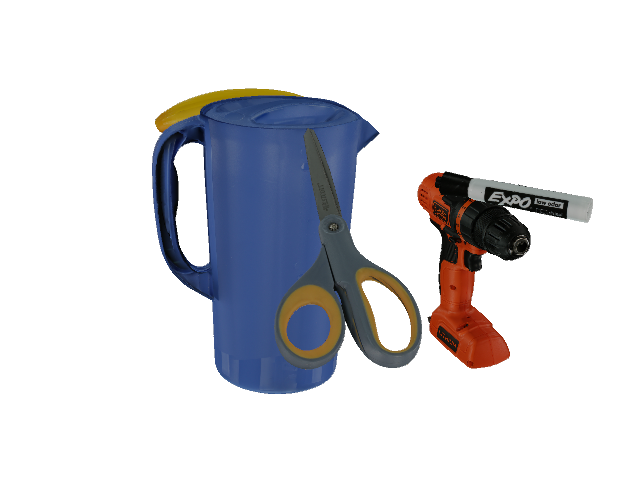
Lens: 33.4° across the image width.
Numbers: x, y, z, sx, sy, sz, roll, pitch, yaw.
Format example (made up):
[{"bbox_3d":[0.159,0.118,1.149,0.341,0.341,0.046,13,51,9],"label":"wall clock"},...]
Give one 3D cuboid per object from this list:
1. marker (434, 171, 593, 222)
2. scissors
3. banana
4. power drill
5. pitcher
[{"bbox_3d":[0.145,-0.034,0.813,0.121,0.020,0.020,13,5,24],"label":"marker"},{"bbox_3d":[-0.006,0.006,0.676,0.096,0.202,0.016,-21,-38,-15],"label":"scissors"},{"bbox_3d":[-0.071,-0.126,1.080,0.198,0.037,0.069,10,46,22],"label":"banana"},{"bbox_3d":[0.163,0.036,1.122,0.057,0.188,0.185,-11,25,-18],"label":"power drill"},{"bbox_3d":[-0.046,0.002,0.906,0.149,0.243,0.144,12,21,27],"label":"pitcher"}]
